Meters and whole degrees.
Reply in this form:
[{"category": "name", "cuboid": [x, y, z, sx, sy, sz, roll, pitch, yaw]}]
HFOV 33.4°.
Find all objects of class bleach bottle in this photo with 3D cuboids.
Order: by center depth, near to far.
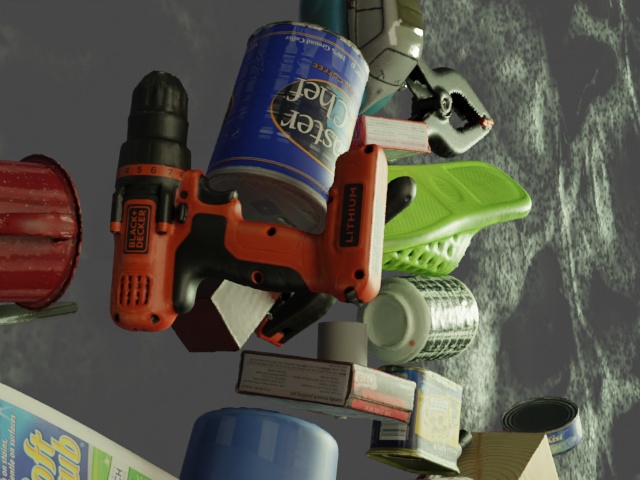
[{"category": "bleach bottle", "cuboid": [-0.183, 0.141, 0.618, 0.250, 0.068, 0.102, 41, 49, -41]}]

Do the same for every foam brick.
[{"category": "foam brick", "cuboid": [-0.071, 0.041, 0.793, 0.078, 0.053, 0.051, -52, 126, -43]}]

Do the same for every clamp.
[{"category": "clamp", "cuboid": [-0.006, 0.001, 0.859, 0.039, 0.120, 0.171, 36, 92, -37]}, {"category": "clamp", "cuboid": [0.109, -0.146, 1.080, 0.209, 0.036, 0.164, 1, 86, -50]}]

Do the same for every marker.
[{"category": "marker", "cuboid": [0.120, 0.223, 1.061, 0.120, 0.020, 0.020, -34, 113, -50]}]

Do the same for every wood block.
[{"category": "wood block", "cuboid": [0.204, 0.312, 1.104, 0.090, 0.090, 0.206, -39, 116, -49]}]

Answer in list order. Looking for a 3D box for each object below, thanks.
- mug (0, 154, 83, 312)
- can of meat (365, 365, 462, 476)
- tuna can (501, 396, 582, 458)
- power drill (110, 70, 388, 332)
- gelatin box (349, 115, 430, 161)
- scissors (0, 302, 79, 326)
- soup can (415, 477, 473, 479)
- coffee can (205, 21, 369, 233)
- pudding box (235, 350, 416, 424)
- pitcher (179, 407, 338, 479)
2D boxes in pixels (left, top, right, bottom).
[{"category": "mug", "cuboid": [-0.185, -0.005, 0.593, 0.081, 0.117, 0.093, 2, 89, -49]}, {"category": "can of meat", "cuboid": [0.091, 0.169, 0.996, 0.102, 0.058, 0.084, 31, 60, -48]}, {"category": "tuna can", "cuboid": [0.245, 0.207, 1.178, 0.086, 0.086, 0.034, -34, 115, -51]}, {"category": "power drill", "cuboid": [-0.050, -0.027, 0.725, 0.057, 0.188, 0.184, 37, 54, -74]}, {"category": "gelatin box", "cuboid": [0.042, -0.088, 0.938, 0.089, 0.073, 0.030, -1, 85, -45]}, {"category": "scissors", "cuboid": [-0.194, 0.055, 0.604, 0.201, 0.096, 0.016, 11, 112, -51]}, {"category": "soup can", "cuboid": [0.098, 0.250, 0.963, 0.102, 0.069, 0.068, 6, 80, -38]}, {"category": "coffee can", "cuboid": [-0.026, -0.083, 0.830, 0.102, 0.103, 0.140, 42, 54, -43]}, {"category": "pudding box", "cuboid": [0.004, 0.115, 0.835, 0.089, 0.114, 0.039, 26, 69, -50]}, {"category": "pitcher", "cuboid": [-0.048, 0.248, 0.734, 0.149, 0.145, 0.242, 67, 30, -61]}]
